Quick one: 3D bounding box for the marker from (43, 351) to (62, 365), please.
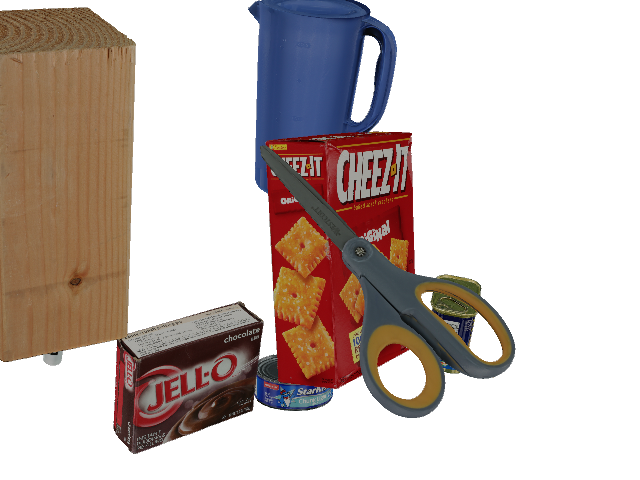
[{"bbox_3d":[-0.263,0.076,1.076,0.020,0.121,0.020,12,34,-9],"label":"marker"}]

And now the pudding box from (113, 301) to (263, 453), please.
[{"bbox_3d":[-0.102,0.104,0.820,0.113,0.090,0.039,-17,39,-36],"label":"pudding box"}]

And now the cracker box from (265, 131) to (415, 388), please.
[{"bbox_3d":[0.026,0.011,0.973,0.072,0.214,0.163,3,9,31],"label":"cracker box"}]

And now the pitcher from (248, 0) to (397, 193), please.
[{"bbox_3d":[-0.008,-0.173,1.302,0.144,0.243,0.149,-6,28,-25],"label":"pitcher"}]

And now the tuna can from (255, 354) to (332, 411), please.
[{"bbox_3d":[-0.028,0.150,1.134,0.086,0.034,0.086,1,14,-1],"label":"tuna can"}]

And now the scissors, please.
[{"bbox_3d":[0.017,0.027,0.622,0.202,0.096,0.016,34,-25,15],"label":"scissors"}]

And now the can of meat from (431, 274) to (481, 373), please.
[{"bbox_3d":[0.159,0.102,1.300,0.057,0.084,0.102,10,24,7],"label":"can of meat"}]

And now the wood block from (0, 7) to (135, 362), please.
[{"bbox_3d":[-0.179,-0.037,0.692,0.090,0.206,0.090,-10,31,-30],"label":"wood block"}]
